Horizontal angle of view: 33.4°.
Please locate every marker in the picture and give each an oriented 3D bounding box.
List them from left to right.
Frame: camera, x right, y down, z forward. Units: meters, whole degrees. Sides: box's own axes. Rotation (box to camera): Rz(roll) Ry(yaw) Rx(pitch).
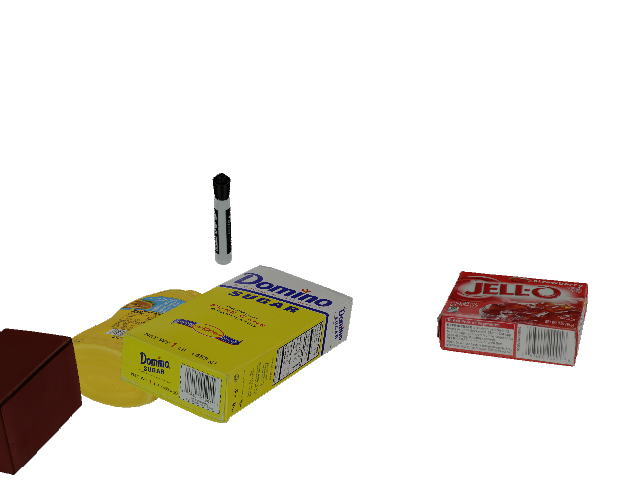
[{"bbox_3d":[-0.107,-0.023,1.161,0.020,0.121,0.020,2,42,-2],"label":"marker"}]

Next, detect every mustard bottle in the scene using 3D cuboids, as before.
[{"bbox_3d":[-0.153,0.089,0.996,0.096,0.058,0.191,10,20,18],"label":"mustard bottle"}]

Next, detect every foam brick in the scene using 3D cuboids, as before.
[{"bbox_3d":[-0.193,0.098,0.664,0.053,0.051,0.078,7,29,21],"label":"foam brick"}]

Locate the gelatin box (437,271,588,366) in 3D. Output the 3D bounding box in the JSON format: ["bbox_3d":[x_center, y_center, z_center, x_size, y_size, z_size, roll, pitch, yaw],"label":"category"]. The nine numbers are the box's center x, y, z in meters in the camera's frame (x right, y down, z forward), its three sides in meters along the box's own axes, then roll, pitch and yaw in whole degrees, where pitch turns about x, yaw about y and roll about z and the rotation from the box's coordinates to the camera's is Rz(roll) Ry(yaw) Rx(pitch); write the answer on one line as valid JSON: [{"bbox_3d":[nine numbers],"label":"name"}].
[{"bbox_3d":[0.128,0.049,0.706,0.089,0.030,0.073,6,23,17],"label":"gelatin box"}]

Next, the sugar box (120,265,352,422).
[{"bbox_3d":[-0.058,0.071,0.804,0.093,0.048,0.175,19,27,25],"label":"sugar box"}]
